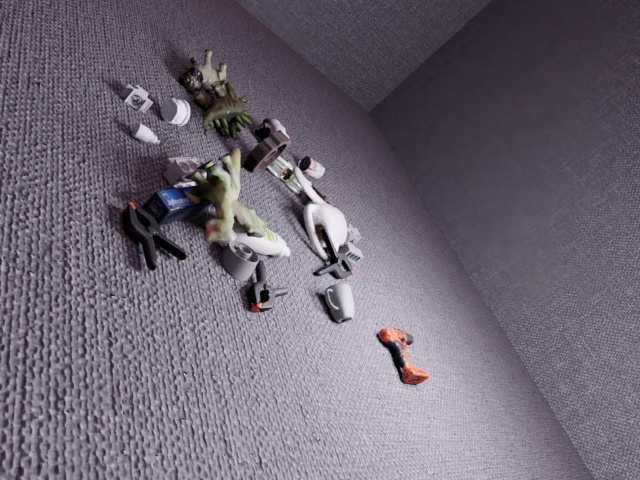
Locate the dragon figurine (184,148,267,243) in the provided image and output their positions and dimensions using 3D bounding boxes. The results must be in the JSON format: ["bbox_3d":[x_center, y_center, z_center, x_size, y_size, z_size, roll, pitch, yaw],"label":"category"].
[{"bbox_3d":[-0.221,-0.107,1.350,0.241,0.121,0.417,59,22,-13],"label":"dragon figurine"}]

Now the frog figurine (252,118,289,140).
[{"bbox_3d":[-0.175,-0.425,2.054,0.139,0.120,0.161,37,29,20],"label":"frog figurine"}]

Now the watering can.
[{"bbox_3d":[0.006,-0.092,1.835,0.224,0.103,0.351,2,69,-60],"label":"watering can"}]
